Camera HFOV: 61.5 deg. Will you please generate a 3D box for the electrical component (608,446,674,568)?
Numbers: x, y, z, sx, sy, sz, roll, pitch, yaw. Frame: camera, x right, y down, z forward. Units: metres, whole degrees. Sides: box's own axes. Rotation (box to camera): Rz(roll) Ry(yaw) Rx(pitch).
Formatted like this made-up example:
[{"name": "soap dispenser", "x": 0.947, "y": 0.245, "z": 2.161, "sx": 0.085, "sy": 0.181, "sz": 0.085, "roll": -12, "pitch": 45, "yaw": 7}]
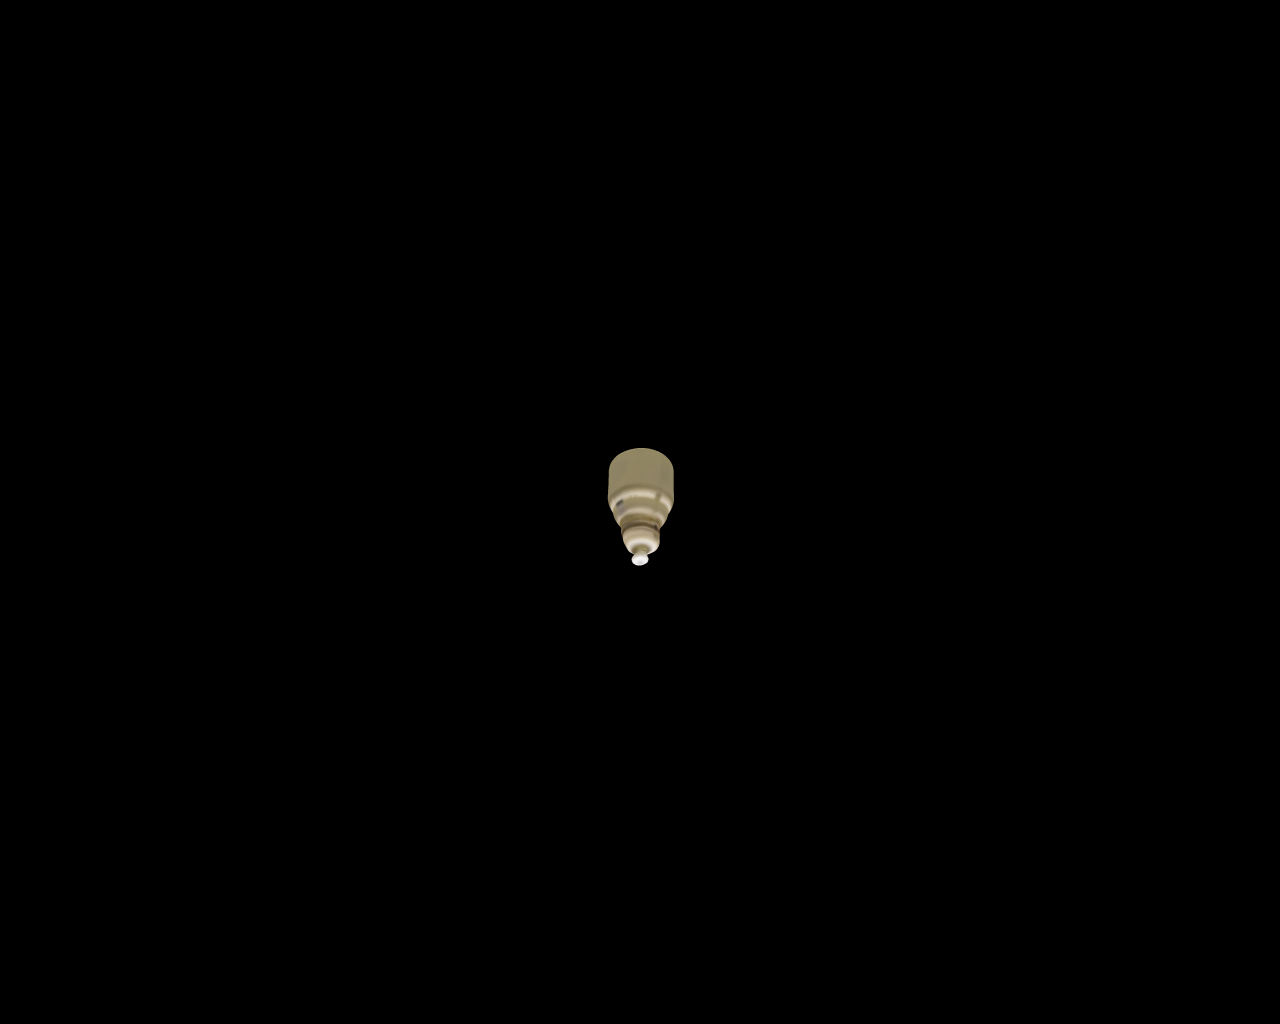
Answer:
[{"name": "electrical component", "x": 0.001, "y": -0.003, "z": 0.650, "sx": 0.040, "sy": 0.078, "sz": 0.040, "roll": 0, "pitch": -33, "yaw": 0}]
